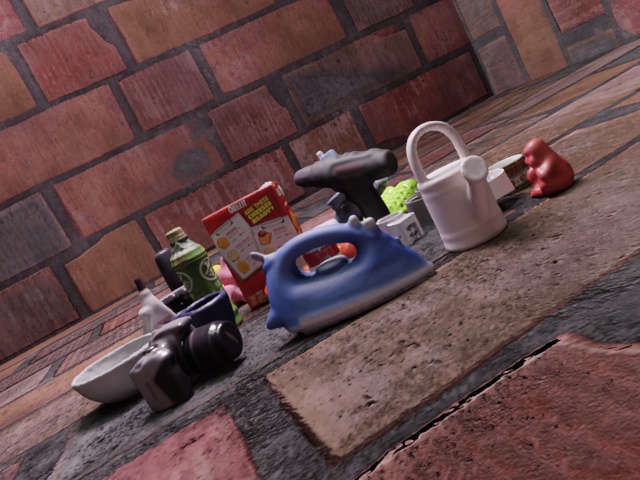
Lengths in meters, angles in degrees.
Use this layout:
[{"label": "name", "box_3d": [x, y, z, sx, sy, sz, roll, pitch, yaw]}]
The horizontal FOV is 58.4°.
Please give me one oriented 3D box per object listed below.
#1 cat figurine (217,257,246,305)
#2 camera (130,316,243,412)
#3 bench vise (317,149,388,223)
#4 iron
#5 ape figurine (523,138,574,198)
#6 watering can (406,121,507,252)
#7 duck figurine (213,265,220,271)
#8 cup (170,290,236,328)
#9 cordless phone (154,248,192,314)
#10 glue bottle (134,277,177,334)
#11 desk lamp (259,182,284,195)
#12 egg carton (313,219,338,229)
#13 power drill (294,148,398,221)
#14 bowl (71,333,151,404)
[{"label": "cat figurine", "box_3d": [-0.205, 0.096, 1.278, 0.067, 0.118, 0.128, -21, 11, 37]}, {"label": "camera", "box_3d": [-0.199, 0.171, 0.878, 0.136, 0.101, 0.143, -24, 9, 22]}, {"label": "bench vise", "box_3d": [0.090, -0.159, 1.524, 0.207, 0.220, 0.122, -22, 10, 30]}, {"label": "iron", "box_3d": [0.025, 0.036, 0.850, 0.258, 0.141, 0.119, -25, 9, 15]}, {"label": "ape figurine", "box_3d": [0.353, -0.117, 0.908, 0.076, 0.092, 0.078, -23, 10, 29]}, {"label": "watering can", "box_3d": [0.203, -0.089, 0.863, 0.101, 0.194, 0.172, -33, 10, -31]}, {"label": "duck figurine", "box_3d": [-0.258, 0.109, 1.470, 0.077, 0.086, 0.105, -20, 12, 40]}, {"label": "cup", "box_3d": [-0.192, 0.153, 0.983, 0.117, 0.095, 0.092, -26, 9, 9]}, {"label": "cordless phone", "box_3d": [-0.378, 0.125, 1.407, 0.148, 0.185, 0.094, -34, 11, -35]}, {"label": "glue bottle", "box_3d": [-0.317, 0.150, 1.117, 0.037, 0.173, 0.078, -20, 12, 40]}, {"label": "desk lamp", "box_3d": [-0.120, -0.021, 1.381, 0.204, 0.213, 0.117, -34, 11, -37]}, {"label": "egg carton", "box_3d": [0.012, 0.005, 1.308, 0.107, 0.069, 0.150, -27, 9, 2]}, {"label": "power drill", "box_3d": [0.073, -0.086, 1.185, 0.229, 0.208, 0.076, -22, 11, 33]}, {"label": "bowl", "box_3d": [-0.345, 0.238, 1.016, 0.167, 0.075, 0.167, -27, 9, 5]}]
